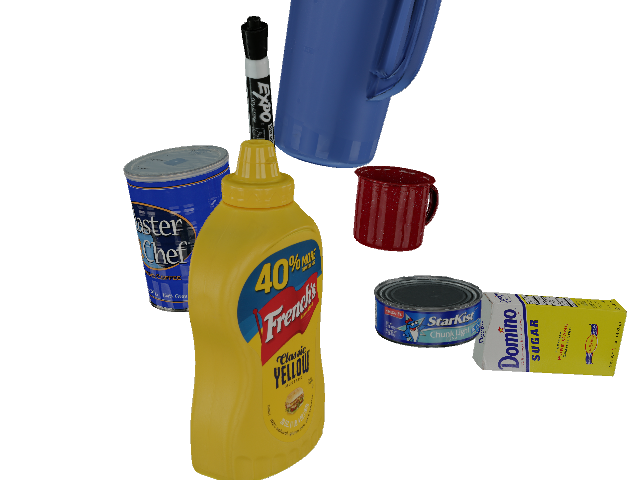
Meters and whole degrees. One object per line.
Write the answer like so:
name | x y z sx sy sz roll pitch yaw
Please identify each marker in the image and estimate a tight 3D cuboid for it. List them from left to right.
marker | -0.044 -0.104 0.767 0.020 0.121 0.020 -1 37 1

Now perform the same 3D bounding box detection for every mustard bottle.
mustard bottle | -0.036 0.037 0.617 0.058 0.192 0.096 12 20 35

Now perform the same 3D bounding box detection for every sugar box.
sugar box | 0.285 0.118 1.333 0.176 0.093 0.048 2 18 -10

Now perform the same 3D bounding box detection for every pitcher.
pitcher | 0.032 -0.197 1.061 0.145 0.243 0.149 11 19 -1

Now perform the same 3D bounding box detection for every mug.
mug | 0.091 -0.038 1.242 0.117 0.081 0.093 -8 21 -39

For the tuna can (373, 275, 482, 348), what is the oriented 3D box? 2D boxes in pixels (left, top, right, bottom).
tuna can | 0.085 0.056 0.847 0.086 0.034 0.086 0 15 0

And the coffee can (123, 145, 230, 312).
coffee can | -0.132 -0.013 1.058 0.103 0.140 0.103 -7 19 2
